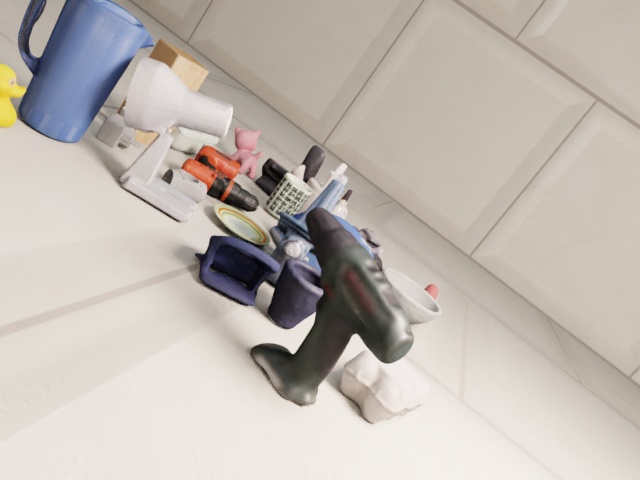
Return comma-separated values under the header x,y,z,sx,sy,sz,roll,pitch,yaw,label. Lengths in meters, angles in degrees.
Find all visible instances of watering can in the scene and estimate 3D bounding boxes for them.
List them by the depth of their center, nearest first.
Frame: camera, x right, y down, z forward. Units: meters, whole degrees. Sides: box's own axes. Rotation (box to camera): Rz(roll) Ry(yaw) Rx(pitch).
x,y,z,sx,sy,sz,roll,pitch,yaw,label
-0.001,-0.121,1.464,0.173,0.194,0.100,31,15,-18,watering can

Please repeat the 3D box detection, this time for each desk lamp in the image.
x,y,z,sx,sy,sz,roll,pitch,yaw,label
-0.260,-0.176,0.989,0.204,0.213,0.118,33,14,-13,desk lamp

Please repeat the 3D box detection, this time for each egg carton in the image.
x,y,z,sx,sy,sz,roll,pitch,yaw,label
0.099,0.218,0.865,0.107,0.069,0.151,44,16,28,egg carton

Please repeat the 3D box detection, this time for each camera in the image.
x,y,z,sx,sy,sz,roll,pitch,yaw,label
0.099,0.028,1.413,0.144,0.100,0.136,29,16,-27,camera

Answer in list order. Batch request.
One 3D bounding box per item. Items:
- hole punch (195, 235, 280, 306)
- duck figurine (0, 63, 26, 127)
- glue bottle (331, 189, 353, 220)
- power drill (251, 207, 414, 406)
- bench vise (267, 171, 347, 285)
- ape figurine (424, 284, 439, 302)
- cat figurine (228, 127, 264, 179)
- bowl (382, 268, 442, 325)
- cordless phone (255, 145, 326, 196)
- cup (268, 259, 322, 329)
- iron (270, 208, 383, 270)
x,y,z,sx,sy,sz,roll,pitch,yaw,label
-0.127,0.031,0.888,0.109,0.091,0.101,30,15,-22,hole punch
-0.496,-0.227,0.857,0.105,0.086,0.077,21,21,-47,duck figurine
0.023,-0.045,1.318,0.078,0.173,0.037,20,21,-47,glue bottle
0.005,0.097,0.747,0.229,0.208,0.076,45,16,31,power drill
-0.013,-0.017,1.047,0.122,0.219,0.207,31,15,-20,bench vise
0.263,0.150,1.424,0.077,0.092,0.076,40,14,14,ape figurine
-0.198,-0.250,1.570,0.067,0.117,0.127,19,22,-50,cat figurine
0.194,0.142,1.323,0.168,0.074,0.167,34,14,-9,bowl
-0.072,-0.191,1.539,0.147,0.185,0.094,41,15,17,cordless phone
-0.032,0.092,0.909,0.091,0.095,0.118,43,15,25,cup
0.011,0.004,1.197,0.257,0.141,0.119,43,16,26,iron
